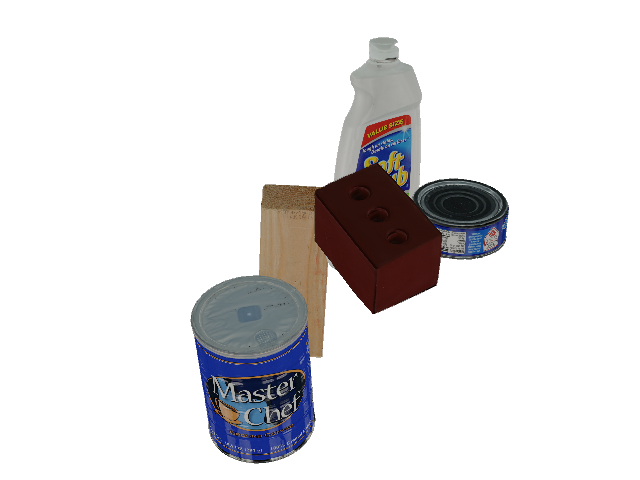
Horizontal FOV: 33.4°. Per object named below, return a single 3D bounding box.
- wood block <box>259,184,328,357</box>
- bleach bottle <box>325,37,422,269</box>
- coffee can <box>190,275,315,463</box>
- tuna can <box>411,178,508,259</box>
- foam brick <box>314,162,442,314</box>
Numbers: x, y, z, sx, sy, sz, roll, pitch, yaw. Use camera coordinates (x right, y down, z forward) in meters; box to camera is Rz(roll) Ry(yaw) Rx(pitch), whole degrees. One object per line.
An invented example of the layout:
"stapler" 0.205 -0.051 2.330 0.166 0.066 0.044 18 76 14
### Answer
"wood block" -0.036 0.039 1.397 0.090 0.206 0.091 3 23 -2
"bleach bottle" 0.057 -0.092 1.154 0.102 0.251 0.068 -3 25 -7
"coffee can" -0.059 0.117 0.971 0.103 0.140 0.103 -2 38 2
"tuna can" 0.120 -0.020 0.927 0.086 0.034 0.086 0 32 0
"foam brick" 0.037 -0.001 0.706 0.053 0.078 0.051 -25 -35 -21
